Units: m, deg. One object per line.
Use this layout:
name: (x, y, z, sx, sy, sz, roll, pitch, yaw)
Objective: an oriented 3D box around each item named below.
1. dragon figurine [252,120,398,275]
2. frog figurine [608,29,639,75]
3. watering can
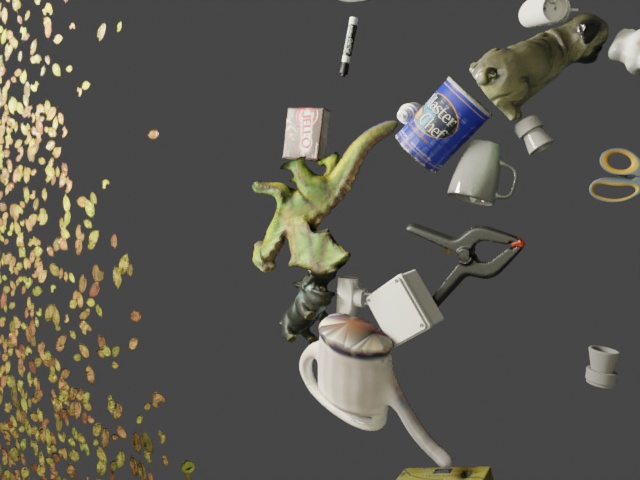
dragon figurine: (0.003, -0.051, 1.023, 0.406, 0.122, 0.246, -25, 71, 30)
frog figurine: (0.518, -0.285, 0.748, 0.138, 0.120, 0.162, -35, 60, -8)
watering can: (0.098, 0.269, 0.969, 0.349, 0.105, 0.221, 17, 116, 35)
